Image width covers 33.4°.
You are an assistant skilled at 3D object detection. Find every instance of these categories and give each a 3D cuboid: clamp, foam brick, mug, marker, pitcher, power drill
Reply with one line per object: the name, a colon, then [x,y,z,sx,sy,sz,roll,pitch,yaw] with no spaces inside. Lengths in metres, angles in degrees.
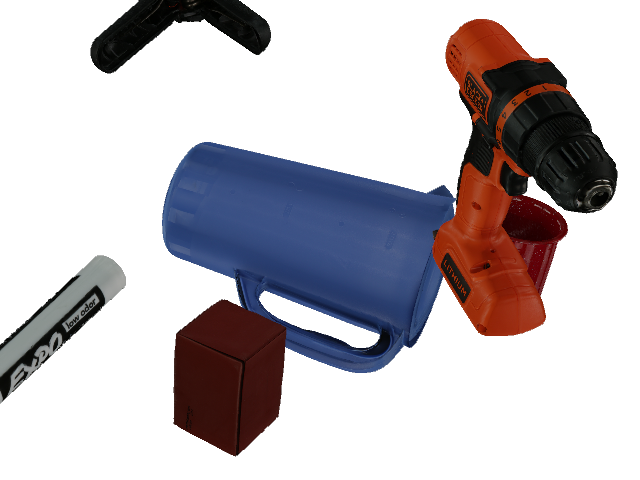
clamp: [-0.086,-0.173,0.760,0.120,0.039,0.171,3,43,5]
foam brick: [-0.059,0.088,0.689,0.053,0.078,0.051,22,35,24]
mug: [0.176,0.005,1.034,0.093,0.081,0.117,-6,35,-24]
marker: [-0.125,0.049,0.442,0.020,0.020,0.121,0,35,40]
pitcher: [-0.013,0.004,0.924,0.243,0.145,0.149,17,20,13]
power drill: [0.128,-0.028,0.702,0.057,0.188,0.184,-7,41,-13]
